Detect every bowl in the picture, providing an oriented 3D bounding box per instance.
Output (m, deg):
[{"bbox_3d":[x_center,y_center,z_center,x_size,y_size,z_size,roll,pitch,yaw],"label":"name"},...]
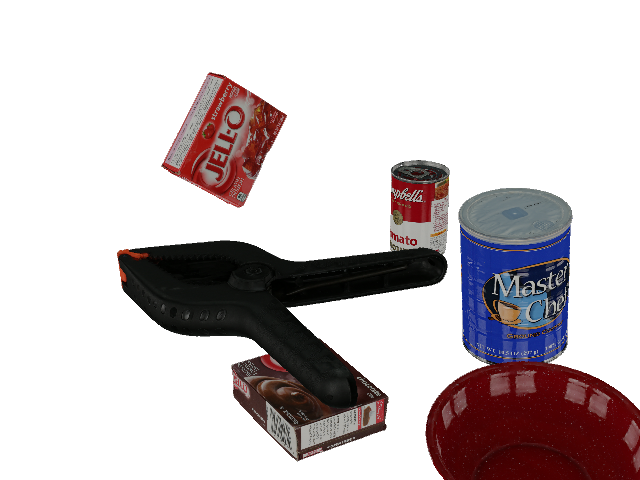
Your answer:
[{"bbox_3d":[0.155,0.159,0.765,0.162,0.055,0.162,-1,36,0],"label":"bowl"}]

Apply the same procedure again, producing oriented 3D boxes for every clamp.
[{"bbox_3d":[-0.032,0.031,0.678,0.210,0.036,0.164,14,30,29],"label":"clamp"}]

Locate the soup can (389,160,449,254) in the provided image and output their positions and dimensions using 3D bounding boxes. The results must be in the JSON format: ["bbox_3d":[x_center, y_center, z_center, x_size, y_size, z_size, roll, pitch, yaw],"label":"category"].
[{"bbox_3d":[0.115,-0.035,1.251,0.068,0.102,0.068,0,25,0],"label":"soup can"}]

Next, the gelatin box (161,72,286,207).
[{"bbox_3d":[-0.078,-0.082,0.876,0.073,0.089,0.030,28,-3,-41],"label":"gelatin box"}]

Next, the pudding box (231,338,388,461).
[{"bbox_3d":[-0.010,0.131,0.896,0.089,0.039,0.114,-15,31,-28],"label":"pudding box"}]

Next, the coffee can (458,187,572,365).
[{"bbox_3d":[0.184,0.035,1.009,0.103,0.140,0.103,-4,28,2],"label":"coffee can"}]
